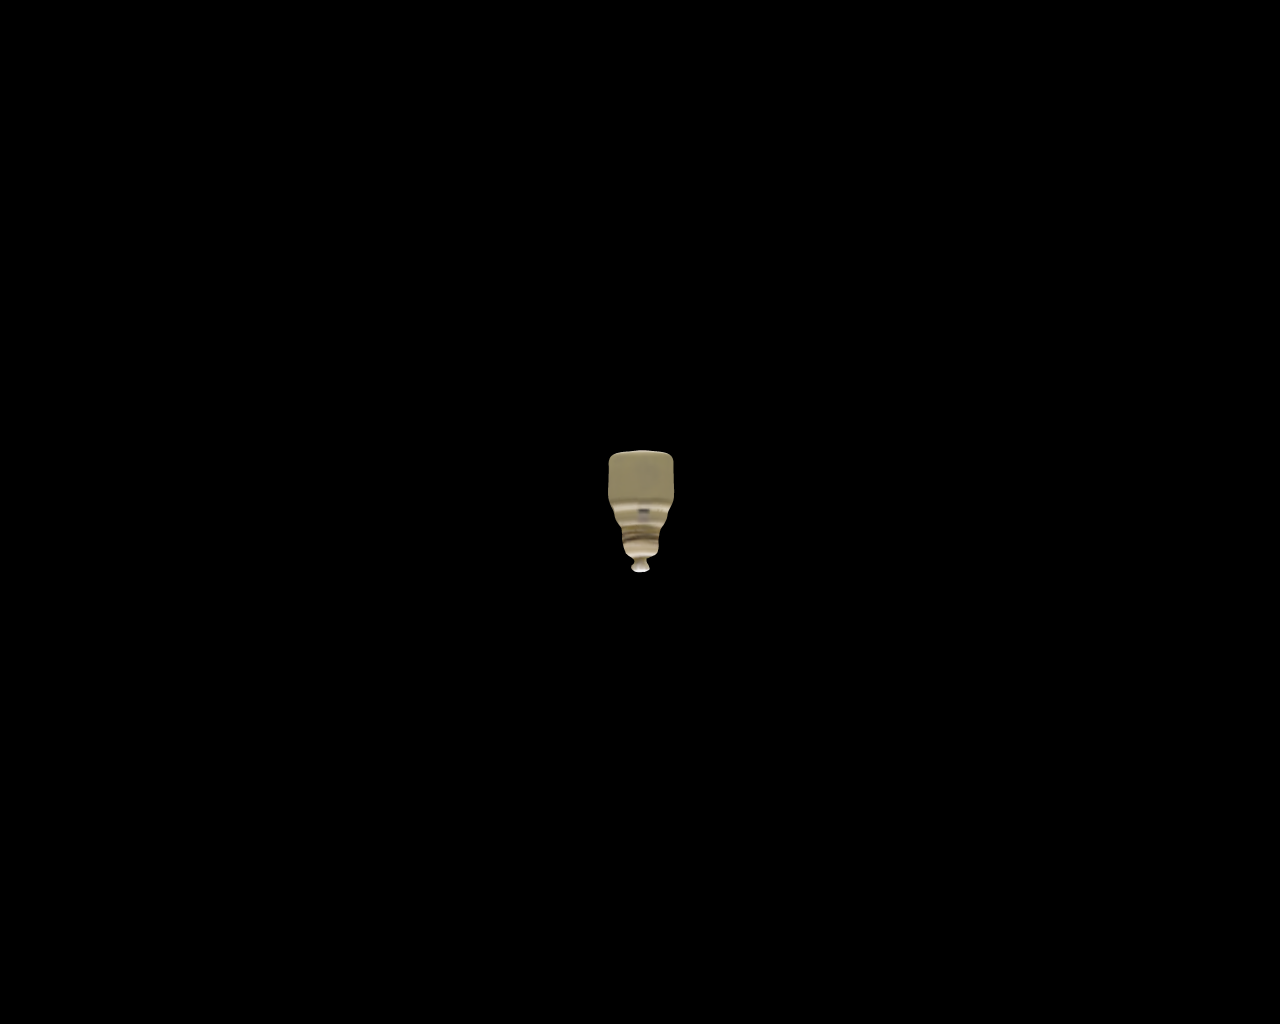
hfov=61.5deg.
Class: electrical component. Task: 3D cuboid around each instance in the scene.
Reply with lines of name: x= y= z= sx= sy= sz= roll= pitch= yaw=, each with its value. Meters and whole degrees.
electrical component: x=0.001 y=-0.003 z=0.650 sx=0.040 sy=0.078 sz=0.040 roll=0 pitch=-5 yaw=0
